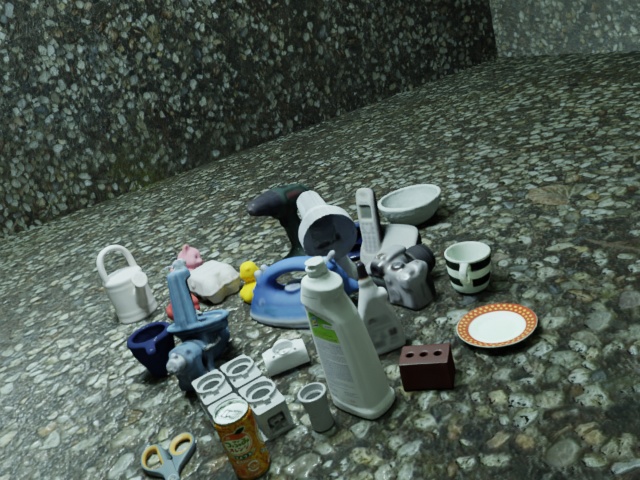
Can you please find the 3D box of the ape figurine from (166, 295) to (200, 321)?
[{"bbox_3d":[-0.325,0.145,1.344,0.077,0.092,0.076,-14,21,9],"label":"ape figurine"}]

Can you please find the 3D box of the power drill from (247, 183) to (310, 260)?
[{"bbox_3d":[-0.085,-0.041,1.455,0.075,0.209,0.230,-4,25,32],"label":"power drill"}]

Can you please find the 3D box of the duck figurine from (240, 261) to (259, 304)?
[{"bbox_3d":[-0.160,0.094,1.350,0.077,0.086,0.104,-20,21,-5],"label":"duck figurine"}]

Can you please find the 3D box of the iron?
[{"bbox_3d":[-0.055,0.096,1.185,0.257,0.142,0.119,-8,23,24],"label":"iron"}]

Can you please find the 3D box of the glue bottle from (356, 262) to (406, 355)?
[{"bbox_3d":[0.091,0.115,0.980,0.078,0.173,0.037,-19,21,-3],"label":"glue bottle"}]

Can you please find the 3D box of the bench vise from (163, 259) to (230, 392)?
[{"bbox_3d":[-0.234,0.155,1.071,0.121,0.220,0.207,-19,21,-4],"label":"bench vise"}]

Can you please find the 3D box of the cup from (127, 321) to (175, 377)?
[{"bbox_3d":[-0.321,0.227,1.133,0.092,0.095,0.117,-23,22,-13],"label":"cup"}]

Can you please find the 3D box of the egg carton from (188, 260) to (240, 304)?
[{"bbox_3d":[-0.271,0.104,1.434,0.107,0.069,0.149,-32,25,-33],"label":"egg carton"}]

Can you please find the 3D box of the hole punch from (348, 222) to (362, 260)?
[{"bbox_3d":[0.095,-0.014,1.412,0.108,0.091,0.101,-18,21,-1],"label":"hole punch"}]

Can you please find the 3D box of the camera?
[{"bbox_3d":[0.178,0.057,1.157,0.137,0.101,0.142,-30,24,-29],"label":"camera"}]

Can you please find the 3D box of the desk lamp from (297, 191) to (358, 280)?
[{"bbox_3d":[0.012,0.005,1.260,0.118,0.214,0.203,-21,21,-8],"label":"desk lamp"}]

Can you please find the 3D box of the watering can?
[{"bbox_3d":[-0.483,0.103,1.430,0.172,0.194,0.101,-8,23,24],"label":"watering can"}]

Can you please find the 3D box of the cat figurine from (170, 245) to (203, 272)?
[{"bbox_3d":[-0.351,0.072,1.510,0.067,0.118,0.128,-6,24,28],"label":"cat figurine"}]

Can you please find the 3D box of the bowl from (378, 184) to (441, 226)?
[{"bbox_3d":[0.238,-0.081,1.487,0.167,0.075,0.167,-15,21,6],"label":"bowl"}]

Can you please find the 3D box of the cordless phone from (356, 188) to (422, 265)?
[{"bbox_3d":[0.145,-0.027,1.273,0.147,0.185,0.094,2,28,40],"label":"cordless phone"}]
